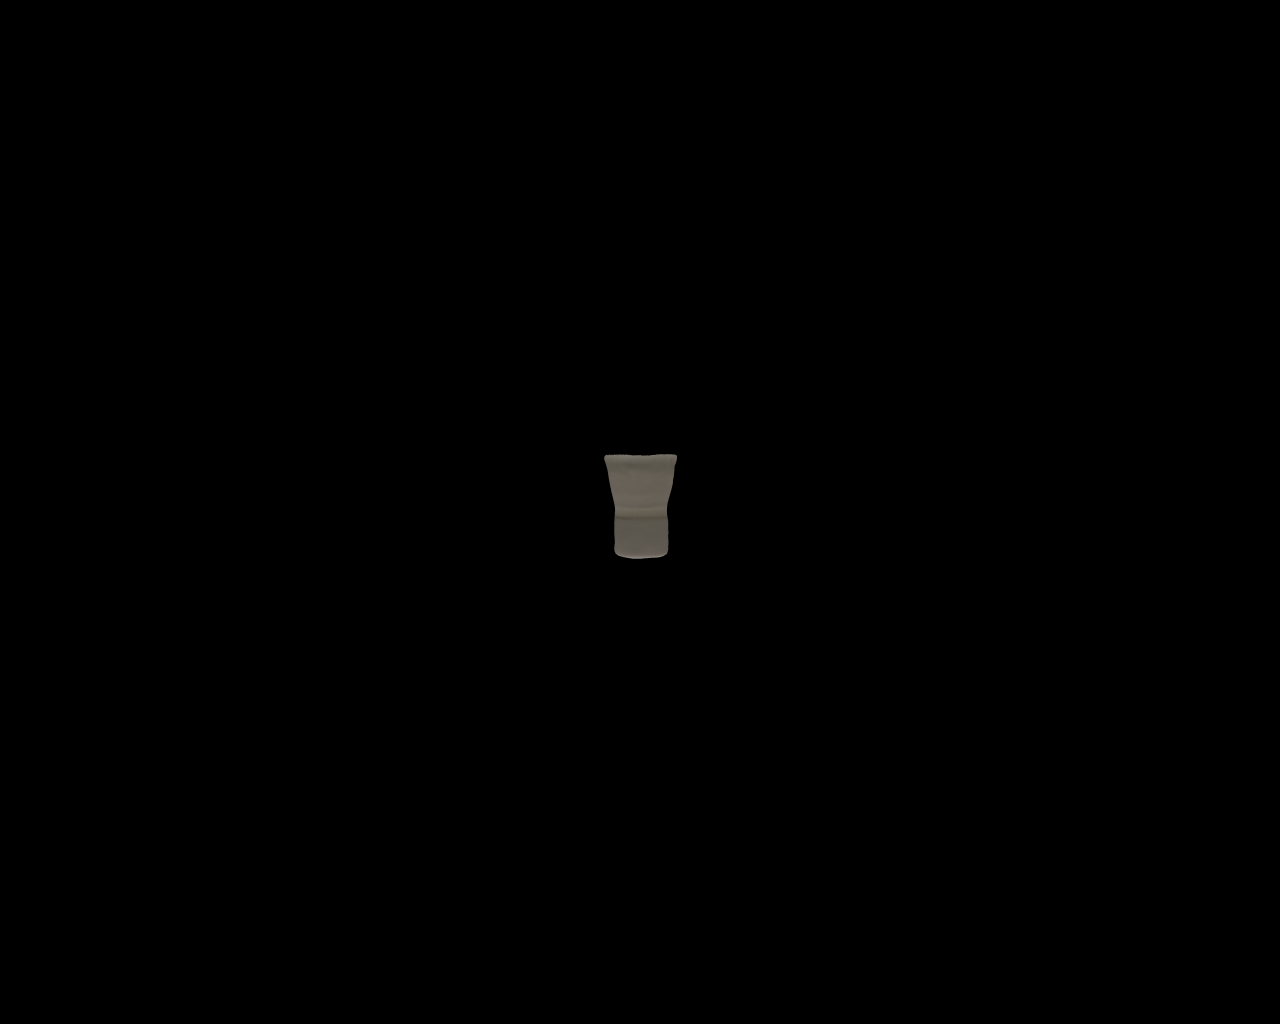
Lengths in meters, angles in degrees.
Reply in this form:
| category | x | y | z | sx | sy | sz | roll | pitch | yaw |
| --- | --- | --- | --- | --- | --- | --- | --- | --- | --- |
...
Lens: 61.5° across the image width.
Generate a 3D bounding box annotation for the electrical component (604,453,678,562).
| category | x | y | z | sx | sy | sz | roll | pitch | yaw |
| --- | --- | --- | --- | --- | --- | --- | --- | --- | --- |
| electrical component | 0.001 | -0.003 | 0.650 | 0.044 | 0.065 | 0.044 | 0 | 5 | 0 |
